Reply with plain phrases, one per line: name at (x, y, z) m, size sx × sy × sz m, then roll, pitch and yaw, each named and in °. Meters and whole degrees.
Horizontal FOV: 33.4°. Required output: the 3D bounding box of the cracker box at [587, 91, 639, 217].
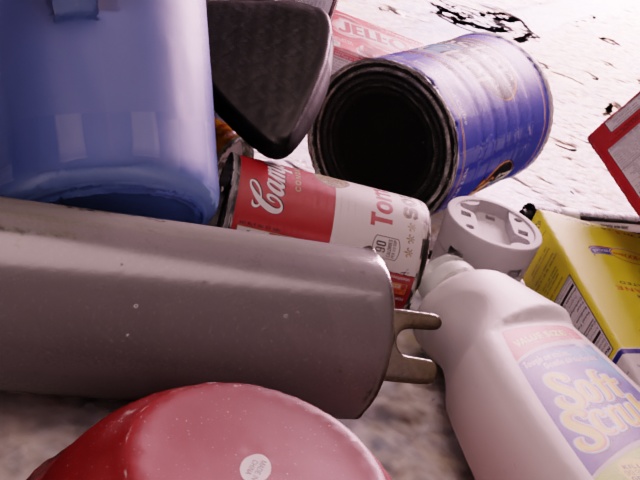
cracker box at (0.256, 0.011, 0.609) m, size 0.164 × 0.072 × 0.213 m, roll 38°, pitch 21°, yaw -22°

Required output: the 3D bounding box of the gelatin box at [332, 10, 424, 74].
gelatin box at (0.040, -0.144, 0.841) m, size 0.089 × 0.030 × 0.073 m, roll 20°, pitch 33°, yaw -12°

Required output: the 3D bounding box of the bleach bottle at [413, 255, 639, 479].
bleach bottle at (0.100, 0.083, 0.462) m, size 0.102 × 0.068 × 0.251 m, roll 4°, pitch 29°, yaw -26°

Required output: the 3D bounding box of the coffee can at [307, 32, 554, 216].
coffee can at (0.073, -0.073, 0.674) m, size 0.103 × 0.103 × 0.140 m, roll 32°, pitch 31°, yaw 23°

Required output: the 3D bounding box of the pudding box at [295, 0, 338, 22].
pudding box at (-0.049, -0.162, 0.771) m, size 0.113 × 0.090 × 0.039 m, roll 17°, pitch 30°, yaw -5°

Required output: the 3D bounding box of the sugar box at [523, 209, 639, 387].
sugar box at (0.175, 0.053, 0.574) m, size 0.093 × 0.048 × 0.176 m, roll 12°, pitch 28°, yaw -17°

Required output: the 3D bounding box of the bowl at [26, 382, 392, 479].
bowl at (-0.027, 0.099, 0.364) m, size 0.162 × 0.055 × 0.162 m, roll 15°, pitch 28°, yaw -8°

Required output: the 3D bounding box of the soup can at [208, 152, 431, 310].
soup can at (-0.004, 0.001, 0.537) m, size 0.102 × 0.069 × 0.068 m, roll 13°, pitch 29°, yaw -12°

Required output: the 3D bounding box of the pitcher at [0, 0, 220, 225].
pitcher at (-0.115, -0.121, 0.505) m, size 0.149 × 0.145 × 0.243 m, roll 16°, pitch 59°, yaw -52°

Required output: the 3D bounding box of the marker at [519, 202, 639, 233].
marker at (0.185, -0.012, 0.723) m, size 0.121 × 0.020 × 0.020 m, roll 4°, pitch 32°, yaw -25°
